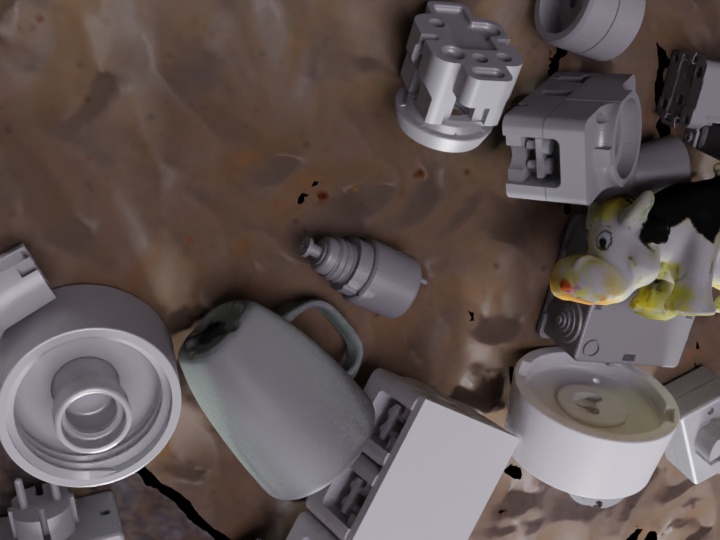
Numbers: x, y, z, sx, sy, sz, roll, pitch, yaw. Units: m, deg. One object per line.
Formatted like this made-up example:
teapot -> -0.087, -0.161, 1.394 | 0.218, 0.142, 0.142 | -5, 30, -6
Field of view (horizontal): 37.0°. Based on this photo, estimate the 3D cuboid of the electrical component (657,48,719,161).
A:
electrical component -> 0.225, -0.110, 0.673 | 0.064, 0.042, 0.081 | 4, 110, -21

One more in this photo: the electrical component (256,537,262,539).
electrical component -> -0.078, 0.207, 0.695 | 0.081, 0.043, 0.043 | -35, 120, -4

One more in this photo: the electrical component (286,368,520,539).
electrical component -> 0.019, 0.147, 0.675 | 0.089, 0.062, 0.150 | 26, 91, -37

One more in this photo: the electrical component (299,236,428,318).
electrical component -> 0.000, 0.000, 0.636 | 0.078, 0.040, 0.040 | 23, 103, -27

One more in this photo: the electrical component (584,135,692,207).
electrical component -> 0.168, -0.060, 0.674 | 0.065, 0.044, 0.044 | -7, 115, -13

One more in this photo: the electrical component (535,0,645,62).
electrical component -> 0.158, -0.185, 0.608 | 0.074, 0.052, 0.138 | 10, 109, -30

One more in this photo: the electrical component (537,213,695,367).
electrical component -> 0.175, 0.015, 0.705 | 0.100, 0.048, 0.099 | 5, 110, -23

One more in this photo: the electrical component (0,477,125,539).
electrical component -> -0.183, 0.150, 0.628 | 0.083, 0.047, 0.075 | -12, 116, -16

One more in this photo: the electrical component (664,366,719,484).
electrical component -> 0.253, 0.119, 0.764 | 0.047, 0.076, 0.065 | -26, 119, -9

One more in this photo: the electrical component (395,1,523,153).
electrical component -> 0.052, -0.103, 0.594 | 0.058, 0.078, 0.057 | -1, 134, -21

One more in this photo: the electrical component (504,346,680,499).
electrical component -> 0.146, 0.104, 0.702 | 0.108, 0.108, 0.060 | 0, 118, -21

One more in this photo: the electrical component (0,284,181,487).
electrical component -> -0.151, 0.069, 0.596 | 0.108, 0.060, 0.108 | -8, 115, -18

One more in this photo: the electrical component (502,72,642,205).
electrical component -> 0.126, -0.077, 0.615 | 0.089, 0.056, 0.050 | -42, 132, -49

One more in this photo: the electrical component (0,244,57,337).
electrical component -> -0.190, 0.012, 0.569 | 0.046, 0.040, 0.040 | -32, 120, -12
